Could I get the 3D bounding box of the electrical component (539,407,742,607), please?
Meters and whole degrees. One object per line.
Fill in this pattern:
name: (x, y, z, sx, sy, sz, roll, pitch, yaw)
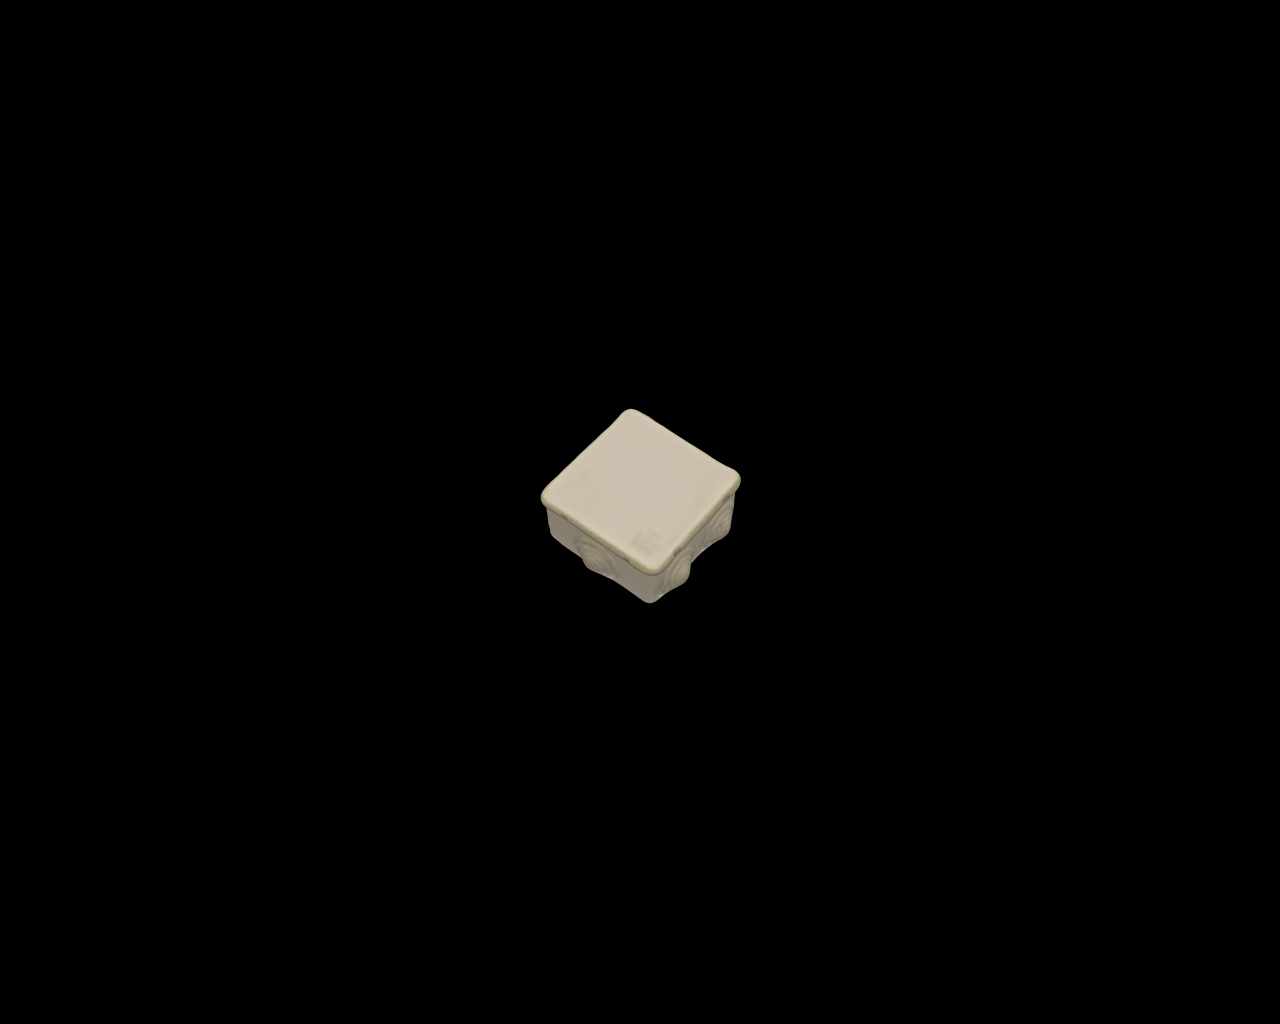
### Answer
electrical component: (0.001, -0.003, 0.650, 0.100, 0.100, 0.048, 33, -28, 20)
